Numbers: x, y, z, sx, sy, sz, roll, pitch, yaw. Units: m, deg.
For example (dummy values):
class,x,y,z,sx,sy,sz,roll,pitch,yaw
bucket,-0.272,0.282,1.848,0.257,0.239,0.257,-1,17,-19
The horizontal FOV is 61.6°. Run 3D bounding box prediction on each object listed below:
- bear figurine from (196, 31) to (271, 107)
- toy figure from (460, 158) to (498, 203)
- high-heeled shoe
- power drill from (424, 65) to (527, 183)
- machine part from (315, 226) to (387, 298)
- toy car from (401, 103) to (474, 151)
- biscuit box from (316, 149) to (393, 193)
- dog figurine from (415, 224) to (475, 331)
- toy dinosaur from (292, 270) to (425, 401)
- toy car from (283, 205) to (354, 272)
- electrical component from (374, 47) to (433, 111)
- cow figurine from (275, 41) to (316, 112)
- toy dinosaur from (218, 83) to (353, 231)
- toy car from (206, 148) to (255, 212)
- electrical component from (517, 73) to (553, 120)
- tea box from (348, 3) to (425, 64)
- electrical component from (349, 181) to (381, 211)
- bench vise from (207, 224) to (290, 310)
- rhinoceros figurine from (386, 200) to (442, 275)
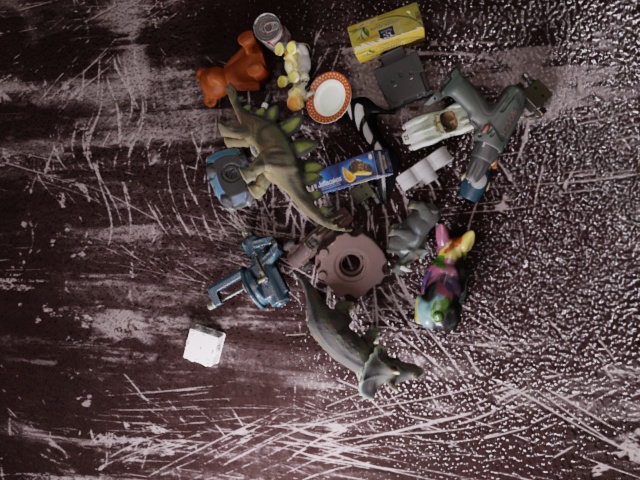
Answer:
class,x,y,z,sx,sy,sz,roll,pitch,yaw
bear figurine,-0.229,-0.423,1.354,0.196,0.132,0.120,-15,84,7
toy figure,0.381,-0.165,1.262,0.064,0.058,0.154,20,97,-28
high-heeled shoe,0.116,-0.222,1.317,0.145,0.086,0.248,11,104,33
power drill,0.335,-0.271,1.196,0.207,0.086,0.232,37,92,1
machine part,0.077,0.056,1.319,0.179,0.056,0.179,0,106,0
toy car,0.293,-0.274,1.275,0.202,0.056,0.073,-19,89,12
biscuit box,0.075,-0.161,1.281,0.203,0.059,0.062,-13,91,47
dog figurine,0.291,0.077,1.237,0.109,0.191,0.219,13,111,18
toy dinosaur,0.051,0.229,1.286,0.405,0.192,0.131,39,98,7
toy car,-0.003,-0.004,1.360,0.202,0.053,0.089,-40,81,13
electrical component,0.196,-0.389,1.292,0.115,0.058,0.134,-23,88,11
cow figurine,-0.053,-0.405,1.338,0.068,0.098,0.167,2,103,37
toy dinosaur,-0.097,-0.190,1.276,0.199,0.105,0.471,-29,79,-2
toy car,-0.223,-0.145,1.375,0.109,0.103,0.161,-21,81,-10
electrical component,0.484,-0.326,1.238,0.102,0.045,0.078,44,73,5
tea box,0.159,-0.487,1.275,0.170,0.098,0.068,-16,88,15
electrical component,0.108,-0.121,1.334,0.063,0.021,0.094,-35,83,29
bench vise,-0.193,0.094,1.372,0.241,0.129,0.223,-29,88,5
rhinoceros figurine,0.222,-0.007,1.301,0.112,0.073,0.190,29,97,-1
